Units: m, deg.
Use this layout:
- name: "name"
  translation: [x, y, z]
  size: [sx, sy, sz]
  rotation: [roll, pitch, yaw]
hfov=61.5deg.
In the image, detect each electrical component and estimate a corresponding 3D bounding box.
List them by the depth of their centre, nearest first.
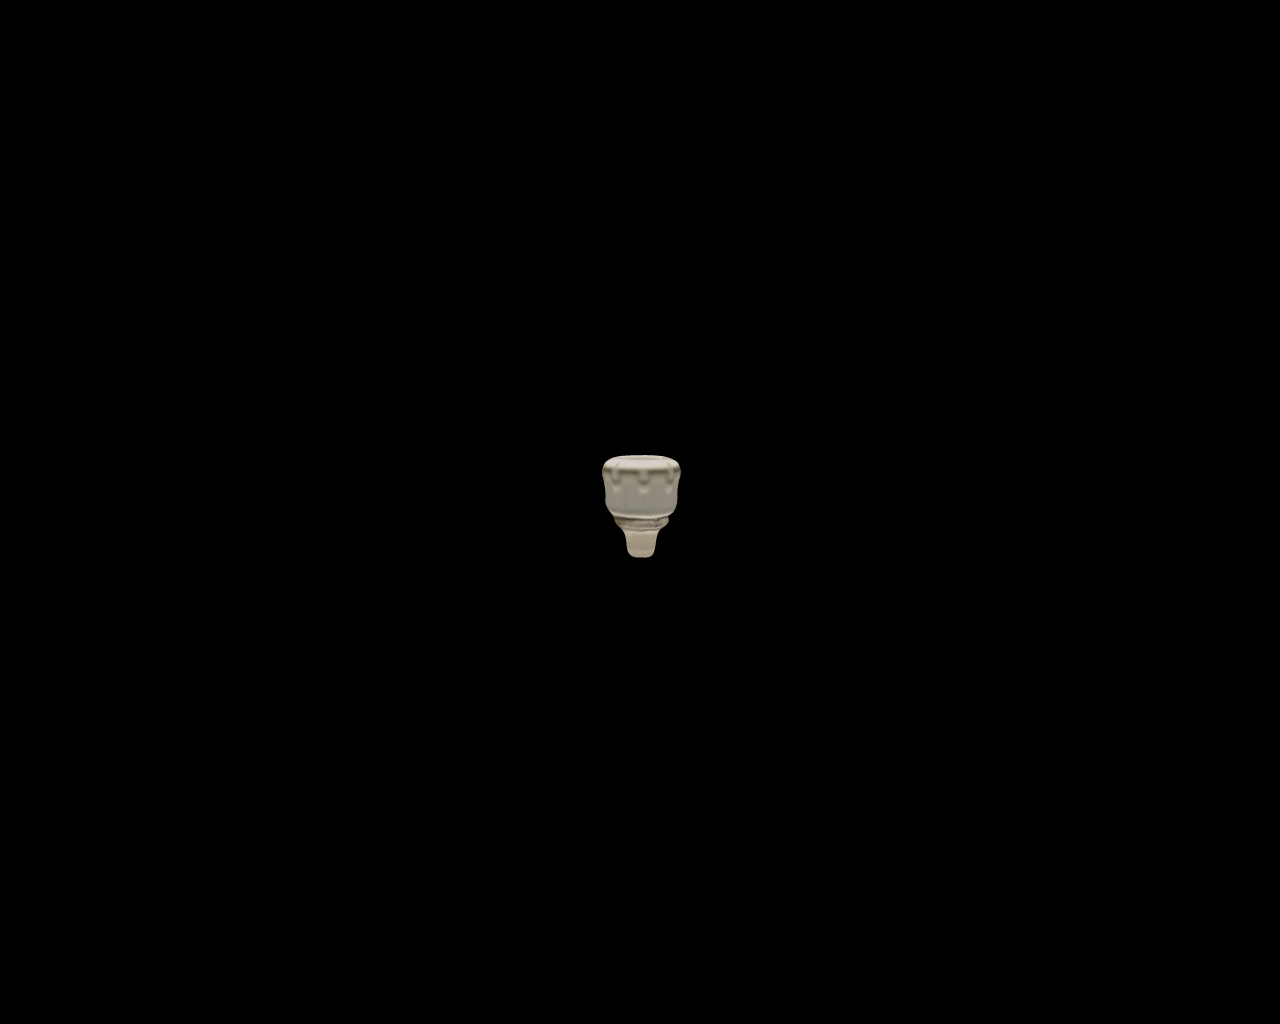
- name: "electrical component"
  translation: [0.001, -0.003, 0.650]
  size: [0.048, 0.062, 0.048]
  rotation: [0, 8, 0]
